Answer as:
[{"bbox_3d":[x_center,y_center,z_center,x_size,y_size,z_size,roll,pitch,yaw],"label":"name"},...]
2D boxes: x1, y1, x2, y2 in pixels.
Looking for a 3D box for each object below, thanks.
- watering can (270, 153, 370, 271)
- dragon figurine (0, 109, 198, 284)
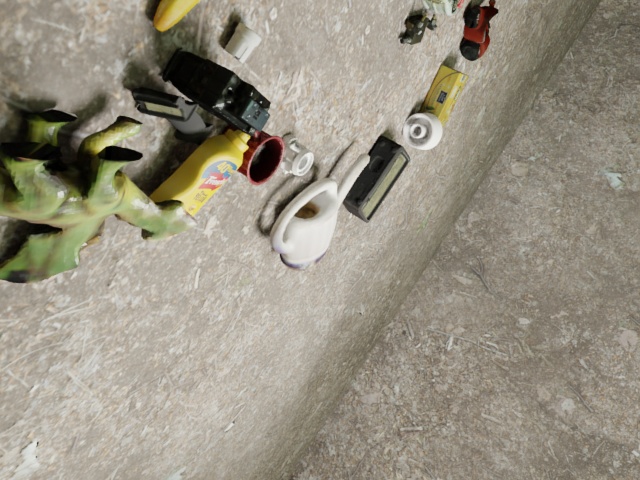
[{"bbox_3d":[0.004,-0.062,1.226,0.353,0.105,0.219,-38,152,-38],"label":"watering can"},{"bbox_3d":[-0.327,-0.029,0.609,0.412,0.124,0.238,-9,135,-43],"label":"dragon figurine"}]
